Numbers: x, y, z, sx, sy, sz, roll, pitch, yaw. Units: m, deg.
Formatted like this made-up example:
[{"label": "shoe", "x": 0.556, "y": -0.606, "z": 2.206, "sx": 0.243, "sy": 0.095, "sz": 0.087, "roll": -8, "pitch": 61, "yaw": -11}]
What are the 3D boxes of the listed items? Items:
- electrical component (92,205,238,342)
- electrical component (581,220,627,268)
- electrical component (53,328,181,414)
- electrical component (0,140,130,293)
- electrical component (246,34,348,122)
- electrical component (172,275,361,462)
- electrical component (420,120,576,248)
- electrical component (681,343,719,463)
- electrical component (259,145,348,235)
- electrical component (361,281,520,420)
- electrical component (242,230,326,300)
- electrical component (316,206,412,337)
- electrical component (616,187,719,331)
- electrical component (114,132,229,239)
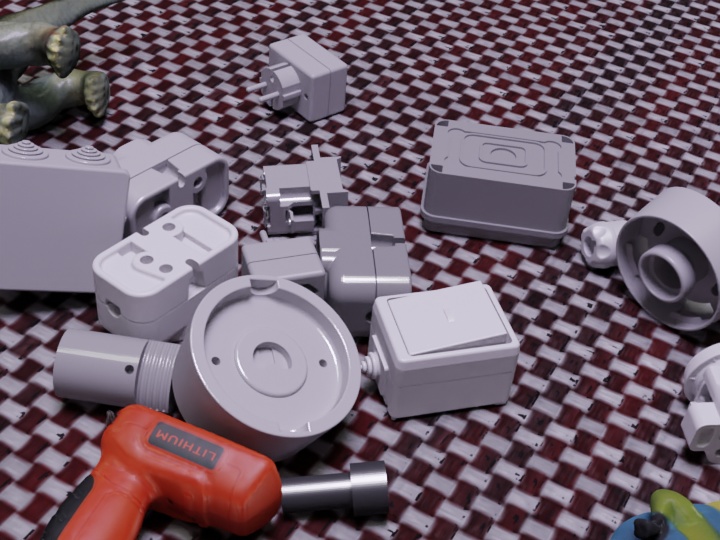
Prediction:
[{"label": "electrical component", "x": -0.128, "y": 0.008, "z": 0.718, "sx": 0.054, "sy": 0.059, "sz": 0.095, "roll": 30, "pitch": 46, "yaw": 26}, {"label": "electrical component", "x": 0.199, "y": -0.021, "z": 0.808, "sx": 0.061, "sy": 0.035, "sz": 0.035, "roll": -6, "pitch": 42, "yaw": -17}, {"label": "electrical component", "x": -0.143, "y": 0.063, "z": 0.664, "sx": 0.081, "sy": 0.043, "sz": 0.043, "roll": 8, "pitch": 41, "yaw": 3}, {"label": "electrical component", "x": -0.206, "y": -0.035, "z": 0.719, "sx": 0.100, "sy": 0.099, "sz": 0.048, "roll": 3, "pitch": 22, "yaw": -23}, {"label": "electrical component", "x": -0.061, "y": -0.162, "z": 0.933, "sx": 0.077, "sy": 0.047, "sz": 0.066, "roll": -25, "pitch": 49, "yaw": -30}, {"label": "electrical component", "x": -0.061, "y": 0.064, "z": 0.648, "sx": 0.108, "sy": 0.060, "sz": 0.108, "roll": 16, "pitch": 50, "yaw": -21}, {"label": "electrical component", "x": 0.107, "y": -0.067, "z": 0.833, "sx": 0.113, "sy": 0.057, "sz": 0.078, "roll": 8, "pitch": 40, "yaw": 3}, {"label": "electrical component", "x": 0.238, "y": 0.082, "z": 0.675, "sx": 0.078, "sy": 0.058, "sz": 0.057, "roll": 0, "pitch": 44, "yaw": -7}, {"label": "electrical component", "x": -0.043, "y": -0.055, "z": 0.814, "sx": 0.064, "sy": 0.042, "sz": 0.081, "roll": -3, "pitch": 40, "yaw": -7}, {"label": "electrical component", "x": 0.046, "y": 0.050, "z": 0.687, "sx": 0.096, "sy": 0.061, "sz": 0.061, "roll": -6, "pitch": 42, "yaw": -14}, {"label": "electrical component", "x": -0.057, "y": 0.005, "z": 0.724, "sx": 0.047, "sy": 0.065, "sz": 0.076, "roll": -8, "pitch": 43, "yaw": -16}, {"label": "electrical component", "x": 0.000, "y": 0.000, "z": 0.745, "sx": 0.059, "sy": 0.053, "sz": 0.095, "roll": 1, "pitch": 41, "yaw": -6}, {"label": "electrical component", "x": 0.230, "y": -0.008, "z": 0.751, "sx": 0.064, "sy": 0.099, "sz": 0.099, "roll": -30, "pitch": 51, "yaw": -26}, {"label": "electrical component", "x": -0.152, "y": -0.059, "z": 0.798, "sx": 0.059, "sy": 0.053, "sz": 0.095, "roll": 32, "pitch": 47, "yaw": 27}]
